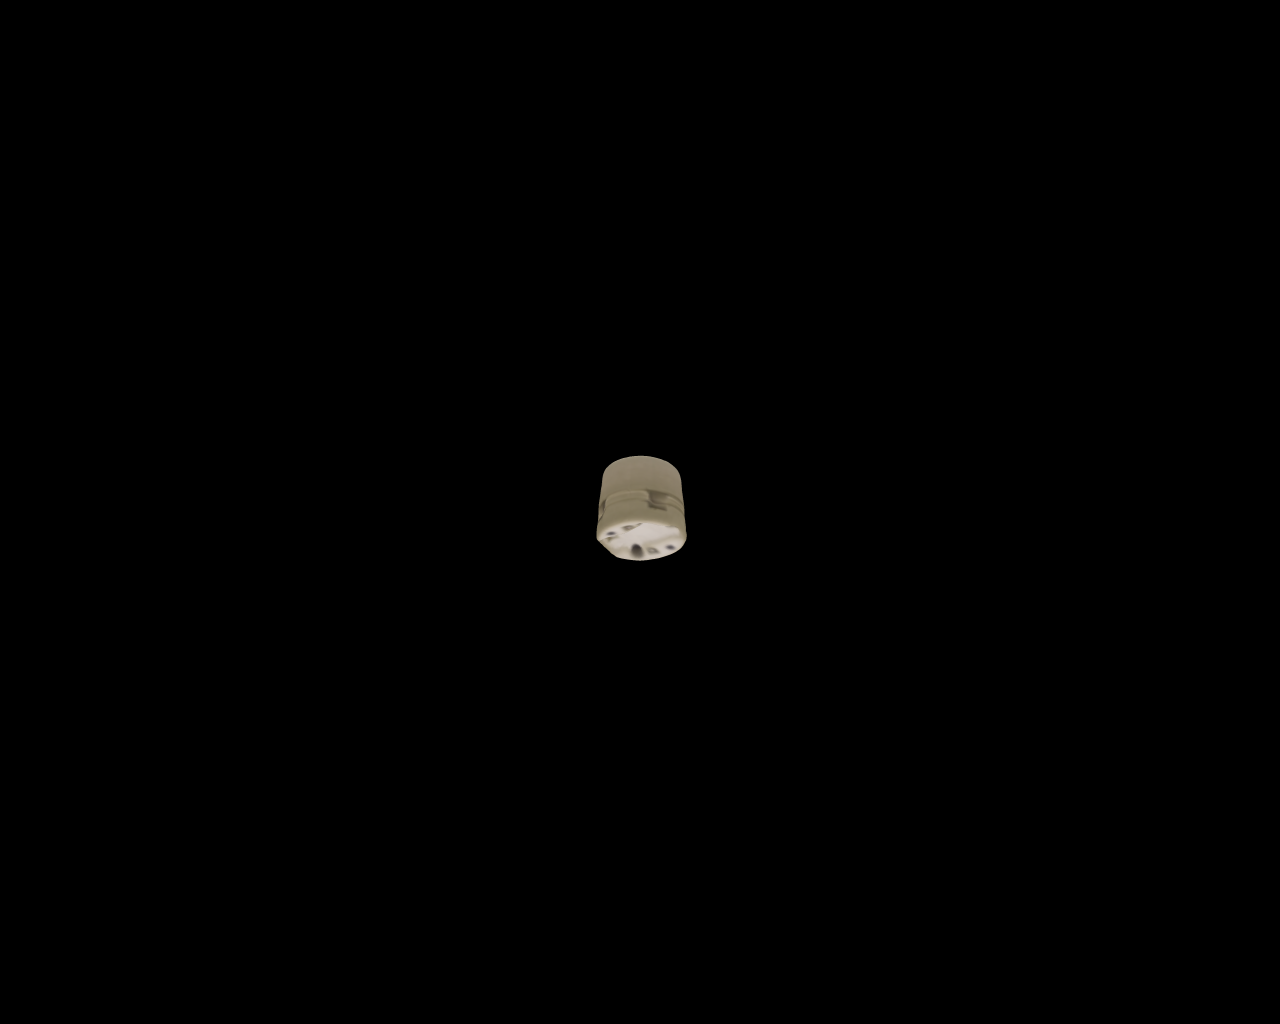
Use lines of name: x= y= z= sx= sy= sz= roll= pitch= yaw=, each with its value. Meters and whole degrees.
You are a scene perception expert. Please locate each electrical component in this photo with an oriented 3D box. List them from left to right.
electrical component: x=0.001 y=-0.003 z=0.650 sx=0.055 sy=0.047 sz=0.055 roll=0 pitch=-30 yaw=0
